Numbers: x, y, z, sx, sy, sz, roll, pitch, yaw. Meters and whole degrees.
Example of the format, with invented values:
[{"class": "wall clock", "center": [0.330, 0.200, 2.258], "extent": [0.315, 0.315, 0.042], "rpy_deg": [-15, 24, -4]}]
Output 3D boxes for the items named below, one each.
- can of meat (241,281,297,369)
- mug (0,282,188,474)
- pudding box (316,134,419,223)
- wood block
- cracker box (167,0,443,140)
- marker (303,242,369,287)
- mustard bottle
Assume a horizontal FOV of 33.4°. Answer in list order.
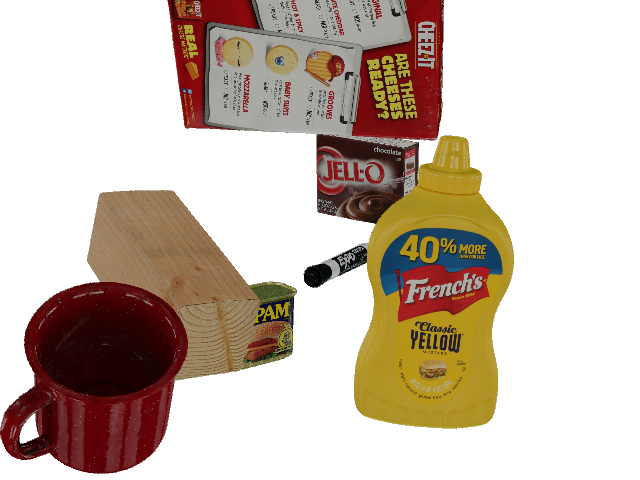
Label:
[{"class": "can of meat", "center": [-0.079, 0.102, 1.287], "extent": [0.101, 0.084, 0.058], "rpy_deg": [-10, 19, -37]}, {"class": "mug", "center": [-0.138, 0.091, 0.635], "extent": [0.093, 0.082, 0.117], "rpy_deg": [36, 47, 23]}, {"class": "pudding box", "center": [0.050, -0.068, 1.148], "extent": [0.114, 0.090, 0.039], "rpy_deg": [11, 24, 29]}, {"class": "wood block", "center": [-0.154, 0.039, 1.086], "extent": [0.090, 0.091, 0.206], "rpy_deg": [-4, 35, -35]}, {"class": "cracker box", "center": [-0.009, -0.170, 0.853], "extent": [0.214, 0.164, 0.072], "rpy_deg": [3, 36, 10]}, {"class": "marker", "center": [0.017, 0.022, 0.954], "extent": [0.020, 0.020, 0.120], "rpy_deg": [0, 10, 26]}, {"class": "mustard bottle", "center": [0.078, 0.026, 0.707], "extent": [0.096, 0.192, 0.058], "rpy_deg": [5, 14, -1]}]
